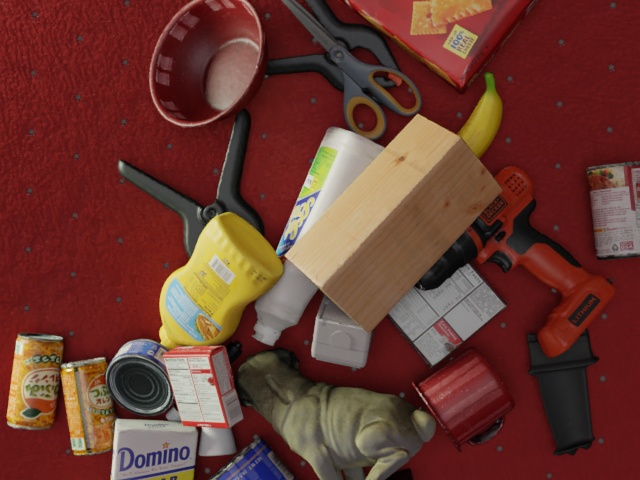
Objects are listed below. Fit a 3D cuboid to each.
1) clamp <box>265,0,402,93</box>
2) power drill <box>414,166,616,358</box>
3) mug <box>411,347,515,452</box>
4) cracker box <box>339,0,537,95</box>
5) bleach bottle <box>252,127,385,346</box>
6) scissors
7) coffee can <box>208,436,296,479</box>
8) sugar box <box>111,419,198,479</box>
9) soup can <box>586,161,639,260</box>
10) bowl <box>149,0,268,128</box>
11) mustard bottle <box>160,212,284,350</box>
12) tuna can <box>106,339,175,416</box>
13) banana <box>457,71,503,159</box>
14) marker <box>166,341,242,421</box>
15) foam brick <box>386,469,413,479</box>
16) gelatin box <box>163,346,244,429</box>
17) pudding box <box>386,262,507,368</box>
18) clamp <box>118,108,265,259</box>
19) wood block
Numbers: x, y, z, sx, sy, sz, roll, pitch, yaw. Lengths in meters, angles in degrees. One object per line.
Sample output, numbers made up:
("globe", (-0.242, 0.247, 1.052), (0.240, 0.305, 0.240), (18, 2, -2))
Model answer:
("clamp", (0.018, -0.225, 1.207), (0.171, 0.039, 0.120), (17, 108, 1))
("power drill", (0.210, 0.036, 1.154), (0.187, 0.057, 0.184), (46, 72, 2))
("mug", (0.165, 0.180, 1.175), (0.081, 0.093, 0.117), (-35, 117, 0))
("cracker box", (0.125, -0.292, 1.182), (0.214, 0.072, 0.164), (39, 93, 5))
("bleach bottle", (-0.008, 0.001, 1.180), (0.068, 0.103, 0.251), (24, 93, -20))
("scissors", (0.018, -0.186, 1.189), (0.201, 0.016, 0.096), (31, 109, -4))
("coffee can", (-0.060, 0.304, 1.184), (0.103, 0.102, 0.140), (-41, 86, 4))
("sugar box", (-0.193, 0.295, 1.210), (0.093, 0.048, 0.176), (4, 98, -13))
("soup can", (0.330, -0.032, 1.161), (0.068, 0.068, 0.102), (-6, 89, 6))
("bowl", (-0.114, -0.194, 1.197), (0.162, 0.055, 0.162), (-10, 71, 31))
("mustard bottle", (-0.126, 0.065, 1.191), (0.096, 0.058, 0.192), (46, 121, 9))
("tuna can", (-0.199, 0.158, 1.216), (0.086, 0.033, 0.086), (7, 118, 12))
("banana", (0.139, -0.097, 1.191), (0.069, 0.037, 0.198), (40, 101, -18))
("marker", (-0.132, 0.165, 1.234), (0.020, 0.020, 0.121), (42, 94, 5))
("foam brick", (0.080, 0.292, 1.182), (0.053, 0.078, 0.051), (-15, 89, 7))
("gelatin box", (-0.128, 0.161, 1.172), (0.073, 0.030, 0.089), (-6, 102, 39))
("pudding box", (0.139, 0.075, 1.196), (0.113, 0.039, 0.090), (-40, 84, 1))
("clamp", (-0.115, -0.039, 1.223), (0.164, 0.036, 0.210), (-30, 89, 6))
("wood block", (0.076, -0.018, 1.111), (0.206, 0.091, 0.090), (-47, 126, -2))
